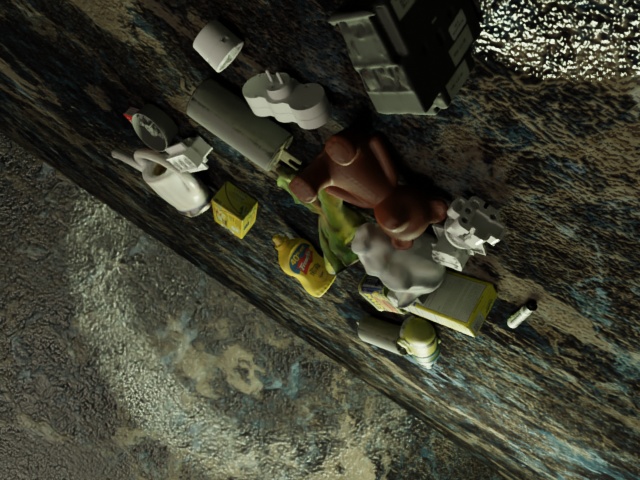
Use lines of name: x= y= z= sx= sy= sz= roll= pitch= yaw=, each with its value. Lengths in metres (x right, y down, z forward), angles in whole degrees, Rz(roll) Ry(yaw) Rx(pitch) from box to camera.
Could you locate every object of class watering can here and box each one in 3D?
watering can: x=-0.416 y=-0.168 z=1.381 sx=0.349 sy=0.105 sz=0.220 roll=16 pitch=155 yaw=45

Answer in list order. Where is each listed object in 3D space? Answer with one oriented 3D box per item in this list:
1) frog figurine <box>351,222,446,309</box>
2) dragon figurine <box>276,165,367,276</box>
frog figurine: x=0.128 y=0.017 z=0.827 sx=0.122 sy=0.140 sz=0.157 roll=-5 pitch=136 yaw=40
dragon figurine: x=0.003 y=-0.050 z=0.994 sx=0.243 sy=0.123 sz=0.405 roll=53 pitch=160 yaw=2
